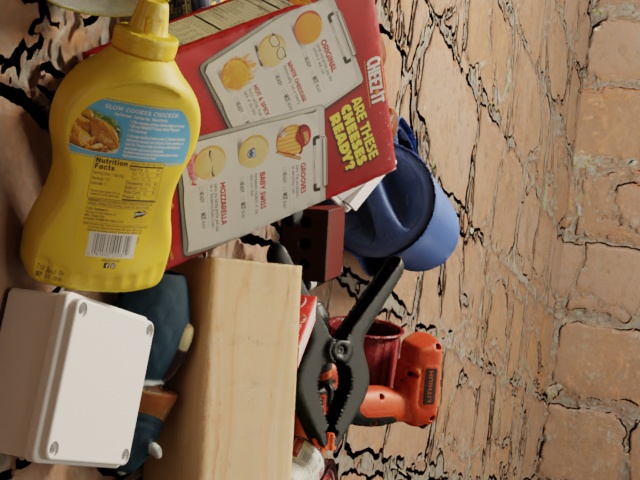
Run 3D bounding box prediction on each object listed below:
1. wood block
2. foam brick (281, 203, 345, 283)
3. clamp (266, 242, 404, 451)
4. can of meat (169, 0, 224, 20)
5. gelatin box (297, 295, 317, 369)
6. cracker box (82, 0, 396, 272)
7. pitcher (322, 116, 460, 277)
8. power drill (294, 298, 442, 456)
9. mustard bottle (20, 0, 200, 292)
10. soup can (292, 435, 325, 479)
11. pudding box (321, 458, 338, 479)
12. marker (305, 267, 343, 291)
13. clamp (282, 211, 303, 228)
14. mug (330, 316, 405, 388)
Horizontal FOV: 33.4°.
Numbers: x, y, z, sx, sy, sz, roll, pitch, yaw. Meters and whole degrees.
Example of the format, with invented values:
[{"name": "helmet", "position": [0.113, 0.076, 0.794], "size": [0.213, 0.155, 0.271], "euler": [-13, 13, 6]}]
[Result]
[{"name": "wood block", "position": [-0.079, 0.121, 0.857], "size": [0.090, 0.091, 0.206], "euler": [7, 83, -36]}, {"name": "foam brick", "position": [-0.007, 0.001, 1.121], "size": [0.051, 0.053, 0.078], "euler": [-16, 109, -67]}, {"name": "clamp", "position": [0.020, 0.105, 1.083], "size": [0.164, 0.036, 0.210], "euler": [-2, 91, -33]}, {"name": "can of meat", "position": [-0.095, -0.204, 0.844], "size": [0.102, 0.057, 0.084], "euler": [-42, 131, -61]}, {"name": "gelatin box", "position": [-0.046, 0.079, 0.991], "size": [0.089, 0.073, 0.030], "euler": [-67, 164, -58]}, {"name": "cracker box", "position": [-0.055, -0.095, 0.805], "size": [0.213, 0.072, 0.164], "euler": [-25, 126, -22]}, {"name": "pitcher", "position": [0.098, -0.038, 1.287], "size": [0.149, 0.145, 0.242], "euler": [-42, 163, 7]}, {"name": "power drill", "position": [0.043, 0.146, 1.160], "size": [0.187, 0.057, 0.184], "euler": [-3, 106, -30]}, {"name": "mustard bottle", "position": [-0.129, -0.062, 0.689], "size": [0.096, 0.058, 0.192], "euler": [5, 113, -31]}, {"name": "soup can", "position": [-0.042, 0.253, 1.073], "size": [0.102, 0.069, 0.068], "euler": [-60, 148, -48]}, {"name": "pudding box", "position": [-0.005, 0.319, 1.223], "size": [0.090, 0.039, 0.113], "euler": [-56, 145, -50]}, {"name": "marker", "position": [-0.004, 0.043, 1.185], "size": [0.121, 0.020, 0.020], "euler": [-24, 117, -66]}, {"name": "clamp", "position": [-0.068, -0.098, 0.885], "size": [0.120, 0.039, 0.171], "euler": [3, 85, -30]}, {"name": "mug", "position": [0.056, 0.139, 1.259], "size": [0.117, 0.093, 0.081], "euler": [-6, 106, -52]}]
